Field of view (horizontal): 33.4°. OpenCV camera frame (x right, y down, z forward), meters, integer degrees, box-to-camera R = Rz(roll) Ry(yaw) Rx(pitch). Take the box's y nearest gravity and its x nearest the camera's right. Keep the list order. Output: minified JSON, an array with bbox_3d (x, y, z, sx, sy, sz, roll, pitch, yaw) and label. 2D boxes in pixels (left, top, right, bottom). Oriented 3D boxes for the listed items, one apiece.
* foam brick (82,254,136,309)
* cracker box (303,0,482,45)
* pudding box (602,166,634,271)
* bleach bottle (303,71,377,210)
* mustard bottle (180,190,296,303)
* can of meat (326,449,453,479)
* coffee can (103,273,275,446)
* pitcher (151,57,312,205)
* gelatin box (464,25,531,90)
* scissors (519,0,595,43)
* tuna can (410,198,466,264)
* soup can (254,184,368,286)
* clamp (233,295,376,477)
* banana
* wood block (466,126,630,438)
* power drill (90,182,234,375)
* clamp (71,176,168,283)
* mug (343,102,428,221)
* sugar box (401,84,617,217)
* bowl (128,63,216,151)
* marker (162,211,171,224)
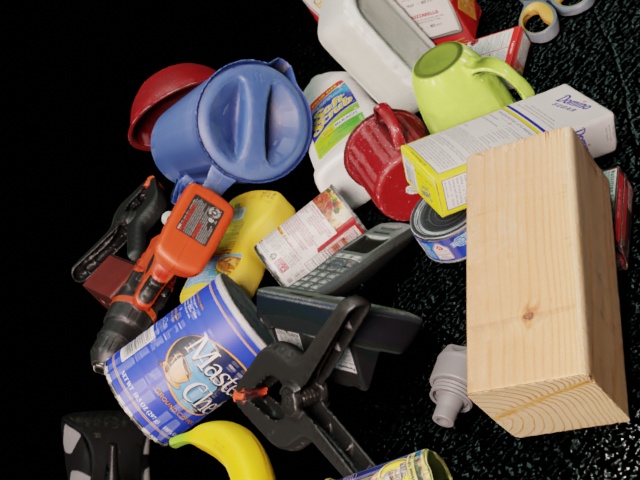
[{"bbox_3d":[-0.227,0.057,1.236,0.051,0.053,0.078,-50,33,-18],"label":"foam brick"},{"bbox_3d":[0.066,-0.304,1.239,0.164,0.213,0.072,-15,40,33],"label":"cracker box"},{"bbox_3d":[0.206,-0.008,0.904,0.114,0.039,0.090,-13,41,32],"label":"pudding box"},{"bbox_3d":[0.020,-0.129,1.214,0.102,0.068,0.251,-38,30,7],"label":"bleach bottle"},{"bbox_3d":[-0.098,0.035,1.129,0.096,0.058,0.191,-13,40,41],"label":"mustard bottle"},{"bbox_3d":[0.055,0.208,0.758,0.084,0.057,0.102,-23,50,17],"label":"can of meat"},{"bbox_3d":[-0.118,0.113,1.014,0.140,0.102,0.103,-37,32,4],"label":"coffee can"},{"bbox_3d":[-0.121,-0.114,1.235,0.149,0.145,0.243,-17,5,-24],"label":"pitcher"},{"bbox_3d":[0.179,-0.188,1.158,0.089,0.030,0.073,-12,43,36],"label":"gelatin box"},{"bbox_3d":[0.254,-0.286,1.217,0.096,0.016,0.201,-25,35,18],"label":"scissors"},{"bbox_3d":[0.128,-0.021,0.999,0.086,0.033,0.086,-26,35,19],"label":"tuna can"},{"bbox_3d":[-0.007,0.001,1.074,0.102,0.068,0.068,-38,32,2],"label":"soup can"},{"bbox_3d":[-0.010,0.122,0.892,0.036,0.164,0.210,-7,6,-34],"label":"clamp"},{"bbox_3d":[-0.070,0.207,0.914,0.069,0.037,0.198,-47,33,0],"label":"banana"},{"bbox_3d":[0.167,0.031,0.801,0.091,0.090,0.206,-15,53,30],"label":"wood block"},{"bbox_3d":[-0.167,0.038,1.101,0.188,0.057,0.184,-43,20,50],"label":"power drill"},{"bbox_3d":[-0.248,-0.012,1.355,0.120,0.039,0.171,-14,35,25],"label":"clamp"},{"bbox_3d":[0.077,-0.081,1.053,0.093,0.117,0.081,-20,37,-7],"label":"mug"},{"bbox_3d":[0.171,-0.084,0.977,0.176,0.048,0.093,-18,29,-8],"label":"sugar box"},{"bbox_3d":[-0.184,-0.182,1.390,0.162,0.162,0.055,-30,73,13],"label":"bowl"},{"bbox_3d":[-0.159,-0.012,1.284,0.020,0.020,0.121,-46,33,-11],"label":"marker"}]
